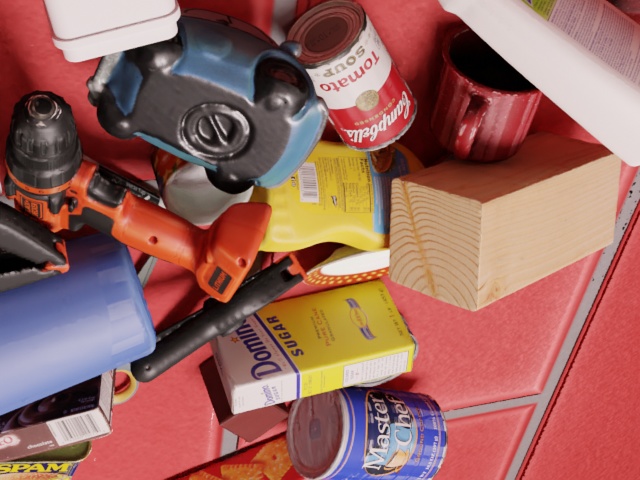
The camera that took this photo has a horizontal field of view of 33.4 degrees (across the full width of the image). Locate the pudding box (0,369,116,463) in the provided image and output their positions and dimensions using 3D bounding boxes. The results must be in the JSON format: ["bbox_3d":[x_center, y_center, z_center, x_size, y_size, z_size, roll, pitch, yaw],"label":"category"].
[{"bbox_3d":[-0.237,0.141,0.930,0.113,0.090,0.039,-13,126,2],"label":"pudding box"}]

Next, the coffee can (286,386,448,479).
[{"bbox_3d":[0.050,0.206,1.132,0.140,0.103,0.103,13,126,-34],"label":"coffee can"}]

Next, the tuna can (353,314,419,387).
[{"bbox_3d":[0.055,0.110,1.089,0.086,0.034,0.086,-13,136,-13],"label":"tuna can"}]

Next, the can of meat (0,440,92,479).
[{"bbox_3d":[-0.274,0.199,1.001,0.102,0.057,0.084,4,144,-25],"label":"can of meat"}]

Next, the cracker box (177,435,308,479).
[{"bbox_3d":[-0.094,0.316,1.201,0.213,0.072,0.164,-21,137,-3],"label":"cracker box"}]

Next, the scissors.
[{"bbox_3d":[-0.176,0.091,0.977,0.096,0.016,0.202,27,118,-39],"label":"scissors"}]

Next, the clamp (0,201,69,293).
[{"bbox_3d":[-0.285,0.010,0.747,0.209,0.036,0.165,11,134,-34],"label":"clamp"}]

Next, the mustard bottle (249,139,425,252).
[{"bbox_3d":[0.033,-0.039,0.888,0.191,0.096,0.058,0,165,-26],"label":"mustard bottle"}]

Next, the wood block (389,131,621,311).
[{"bbox_3d":[0.158,-0.022,0.891,0.205,0.090,0.091,-20,119,-42],"label":"wood block"}]

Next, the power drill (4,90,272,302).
[{"bbox_3d":[-0.132,-0.028,0.756,0.187,0.057,0.185,24,158,-5],"label":"power drill"}]

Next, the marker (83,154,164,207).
[{"bbox_3d":[-0.149,-0.036,0.860,0.020,0.020,0.121,-43,135,19],"label":"marker"}]

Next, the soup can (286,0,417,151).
[{"bbox_3d":[0.024,-0.125,0.815,0.068,0.068,0.102,-31,136,7],"label":"soup can"}]

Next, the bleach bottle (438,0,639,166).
[{"bbox_3d":[0.165,-0.165,0.788,0.250,0.102,0.068,36,137,-12],"label":"bleach bottle"}]

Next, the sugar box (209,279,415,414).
[{"bbox_3d":[-0.010,0.097,1.003,0.176,0.093,0.048,-11,135,-15],"label":"sugar box"}]

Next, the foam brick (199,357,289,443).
[{"bbox_3d":[-0.073,0.147,1.035,0.051,0.078,0.053,-37,137,10],"label":"foam brick"}]

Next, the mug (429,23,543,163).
[{"bbox_3d":[0.131,-0.109,0.851,0.093,0.117,0.081,20,137,8],"label":"mug"}]

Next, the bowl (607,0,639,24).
[{"bbox_3d":[0.283,-0.208,0.859,0.162,0.055,0.162,-13,136,-13],"label":"bowl"}]

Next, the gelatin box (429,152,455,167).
[{"bbox_3d":[0.128,-0.040,0.975,0.073,0.030,0.089,-38,136,14],"label":"gelatin box"}]

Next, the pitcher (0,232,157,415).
[{"bbox_3d":[-0.260,0.080,0.858,0.242,0.149,0.145,-18,117,-11],"label":"pitcher"}]

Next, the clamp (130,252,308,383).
[{"bbox_3d":[-0.091,0.067,0.949,0.171,0.120,0.039,-30,100,-6],"label":"clamp"}]
